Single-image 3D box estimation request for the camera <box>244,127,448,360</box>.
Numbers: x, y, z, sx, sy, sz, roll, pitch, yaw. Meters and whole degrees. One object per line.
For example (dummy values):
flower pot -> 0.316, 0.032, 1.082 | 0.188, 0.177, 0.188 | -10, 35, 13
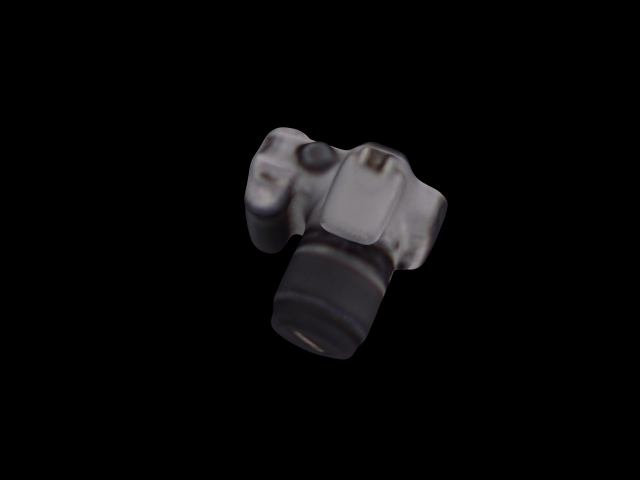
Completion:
camera -> 0.004, 0.001, 0.400 | 0.143, 0.101, 0.137 | 20, 66, 10
